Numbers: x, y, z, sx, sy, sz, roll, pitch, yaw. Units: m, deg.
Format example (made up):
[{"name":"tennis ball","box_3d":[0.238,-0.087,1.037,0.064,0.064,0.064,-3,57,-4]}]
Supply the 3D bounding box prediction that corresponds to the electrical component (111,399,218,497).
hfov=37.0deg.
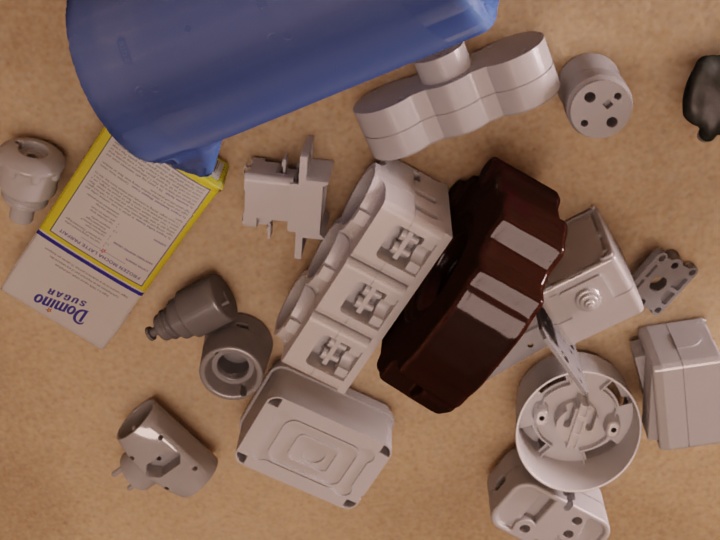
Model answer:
[{"name":"electrical component","box_3d":[-0.174,0.159,0.902,0.079,0.043,0.077,-36,111,19]}]

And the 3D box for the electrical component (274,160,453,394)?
[{"name":"electrical component","box_3d":[0.000,0.000,0.784,0.062,0.089,0.150,28,116,-12]}]

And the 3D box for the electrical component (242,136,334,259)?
[{"name":"electrical component","box_3d":[-0.053,-0.054,0.785,0.064,0.042,0.081,6,118,1]}]

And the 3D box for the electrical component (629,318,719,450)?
[{"name":"electrical component","box_3d":[0.250,0.095,0.842,0.061,0.061,0.096,-9,117,7]}]

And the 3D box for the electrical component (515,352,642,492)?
[{"name":"electrical component","box_3d":[0.171,0.118,0.856,0.099,0.064,0.099,1,118,2]}]

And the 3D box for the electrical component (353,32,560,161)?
[{"name":"electrical component","box_3d":[0.059,-0.133,0.732,0.138,0.052,0.073,-20,116,11]}]

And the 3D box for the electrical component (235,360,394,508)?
[{"name":"electrical component","box_3d":[-0.036,0.132,0.875,0.113,0.057,0.078,26,116,-12]}]

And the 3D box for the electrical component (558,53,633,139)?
[{"name":"electrical component","box_3d":[0.160,-0.119,0.734,0.045,0.055,0.045,1,118,2]}]

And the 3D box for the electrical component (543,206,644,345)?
[{"name":"electrical component","box_3d":[0.164,0.009,0.780,0.062,0.096,0.061,-28,114,16]}]

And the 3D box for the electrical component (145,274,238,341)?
[{"name":"electrical component","box_3d":[-0.132,0.034,0.835,0.078,0.040,0.040,-26,114,15]}]

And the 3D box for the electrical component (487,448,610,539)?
[{"name":"electrical component","box_3d":[0.156,0.193,0.899,0.095,0.059,0.053,29,115,-13]}]

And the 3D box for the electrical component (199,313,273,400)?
[{"name":"electrical component","box_3d":[-0.099,0.069,0.849,0.055,0.047,0.055,1,118,2]}]

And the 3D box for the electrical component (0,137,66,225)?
[{"name":"electrical component","box_3d":[-0.244,-0.062,0.787,0.048,0.048,0.062,18,124,-7]}]
